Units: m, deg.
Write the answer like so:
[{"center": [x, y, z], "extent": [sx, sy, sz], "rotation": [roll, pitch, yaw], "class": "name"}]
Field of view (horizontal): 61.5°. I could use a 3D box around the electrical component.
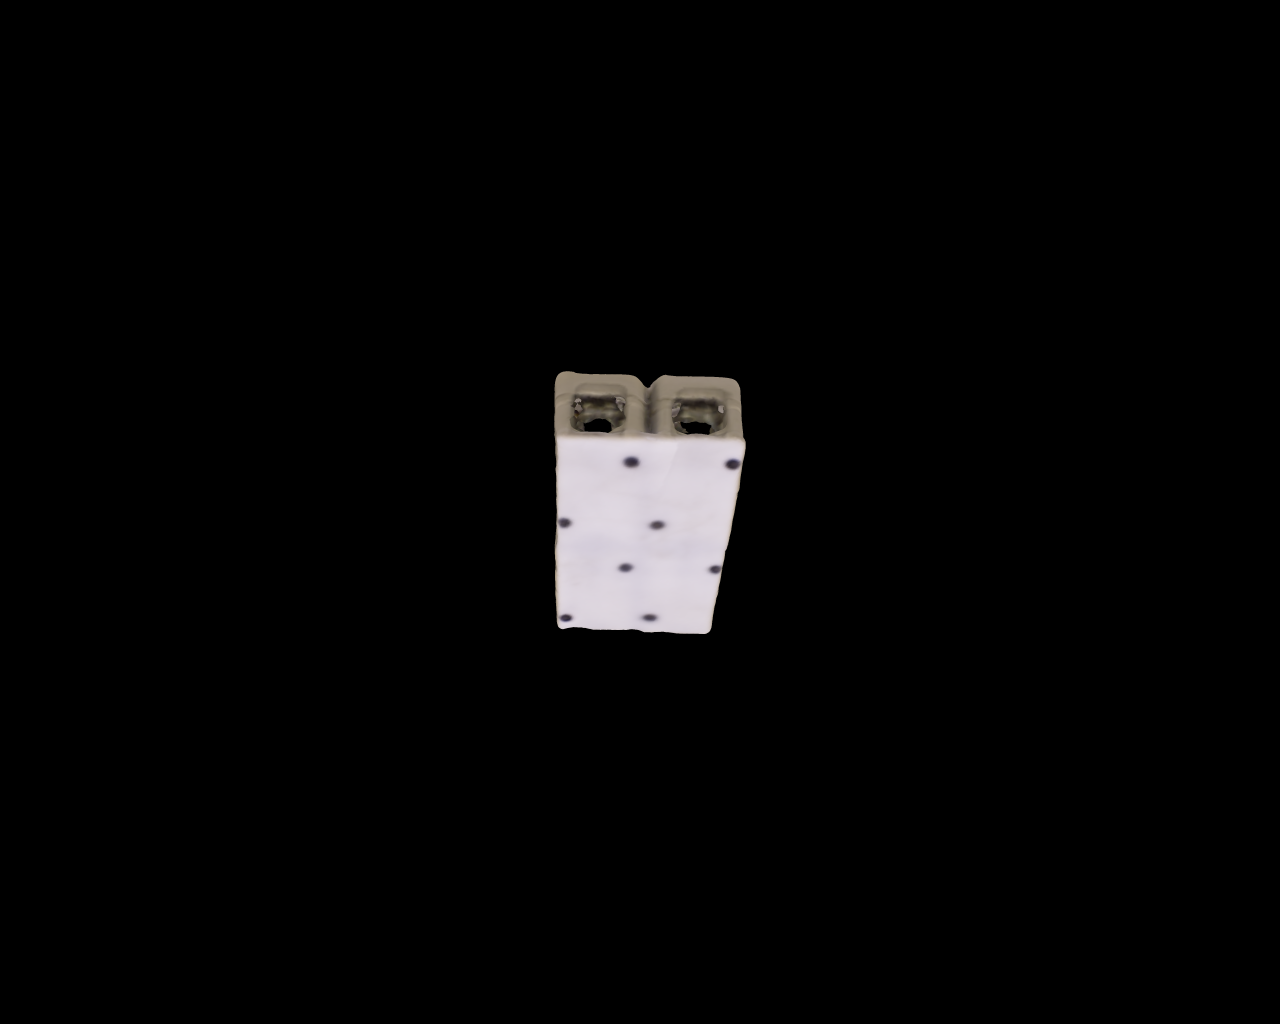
[{"center": [0.001, -0.003, 0.650], "extent": [0.105, 0.060, 0.186], "rotation": [2, -40, -2], "class": "electrical component"}]
